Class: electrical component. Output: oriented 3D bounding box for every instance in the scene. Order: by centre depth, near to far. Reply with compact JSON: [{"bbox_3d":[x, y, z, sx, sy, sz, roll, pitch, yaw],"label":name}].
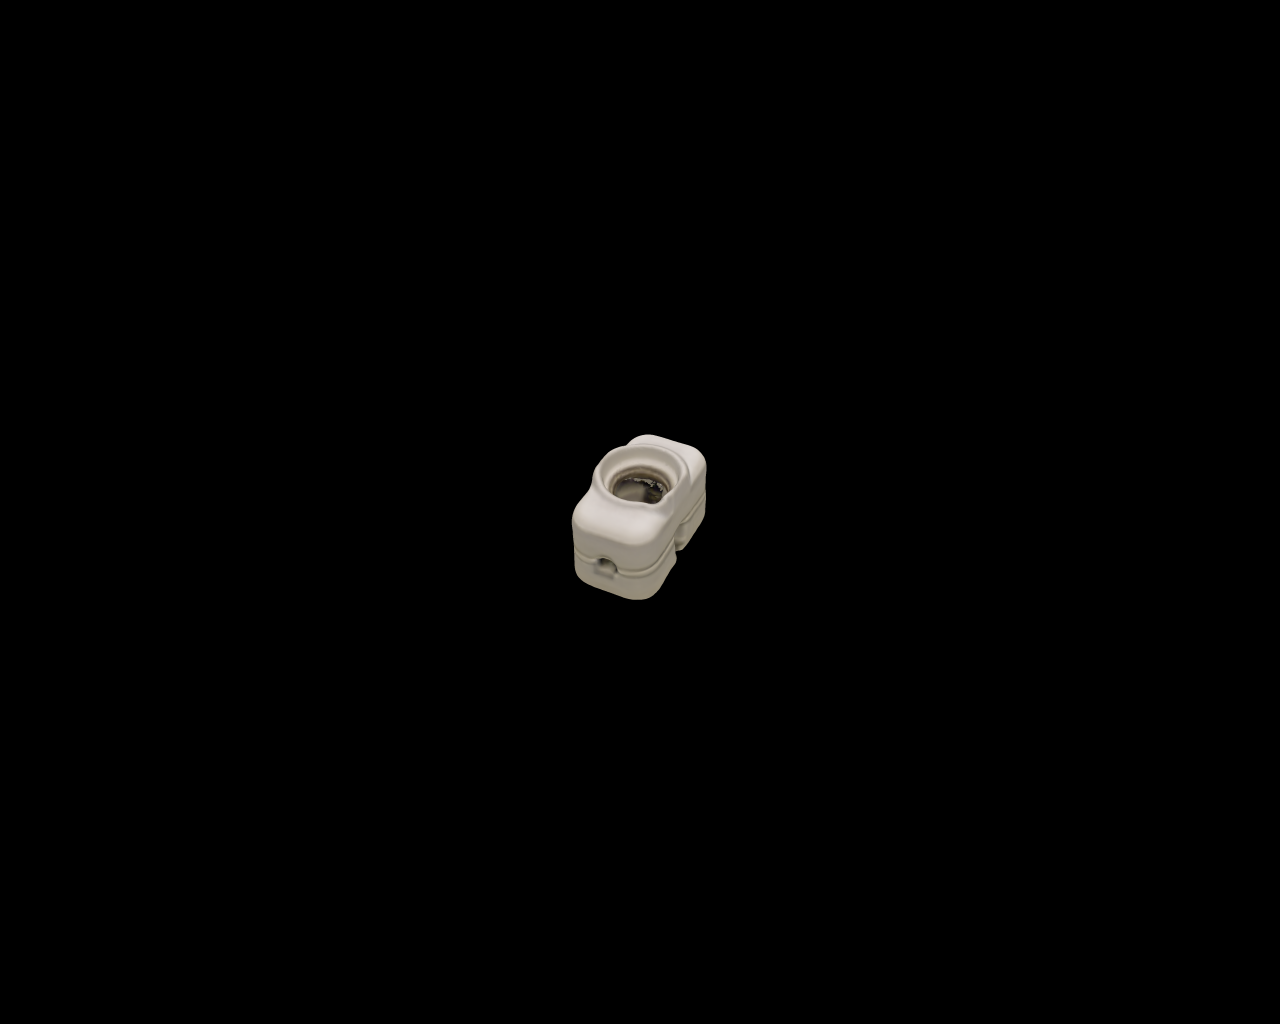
[{"bbox_3d":[0.001,-0.003,0.650,0.054,0.059,0.095,19,46,19],"label":"electrical component"}]
